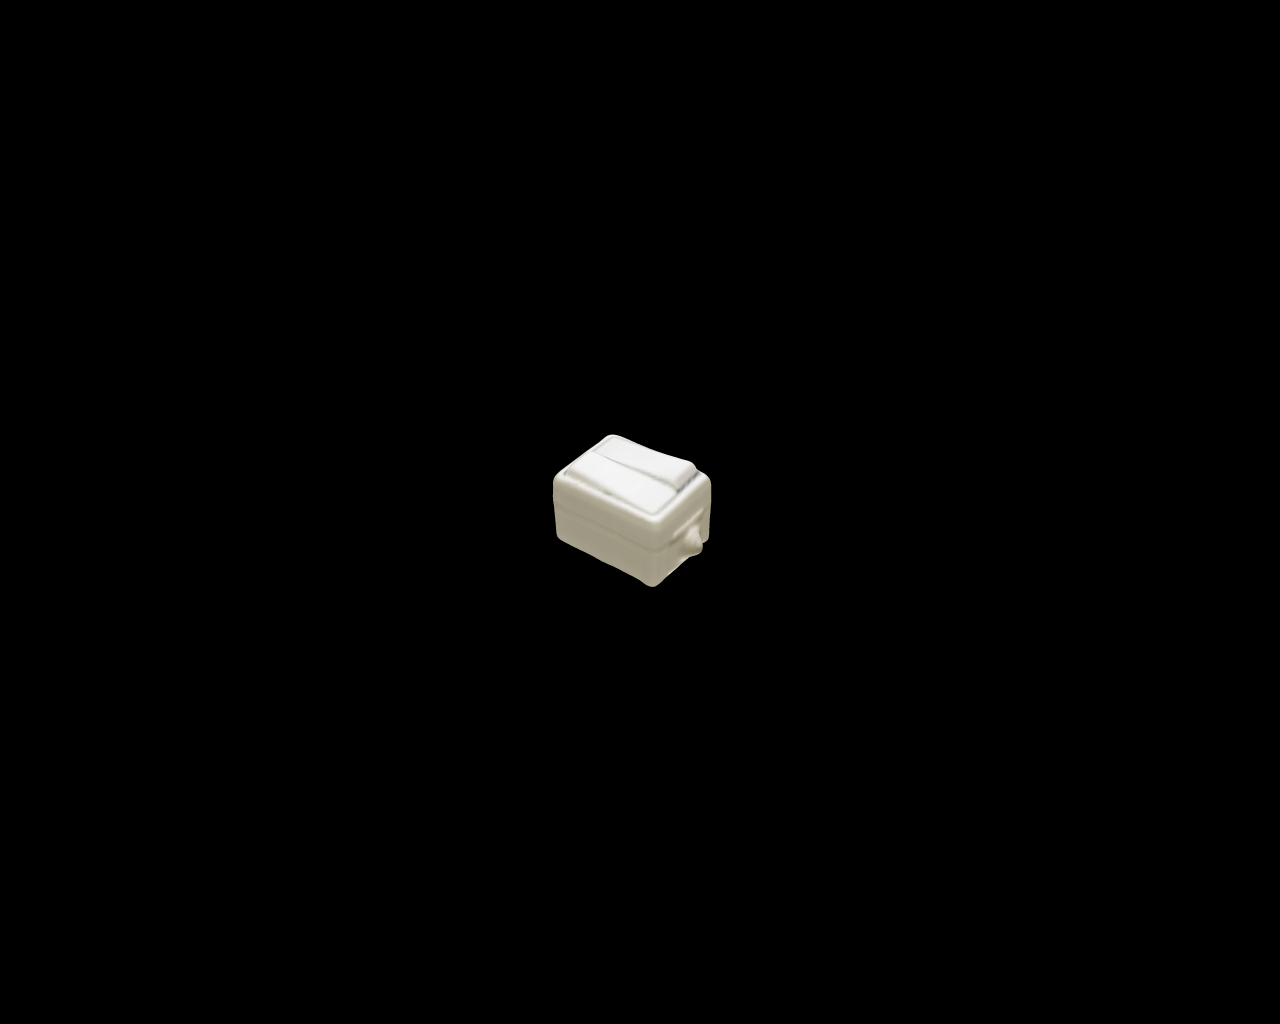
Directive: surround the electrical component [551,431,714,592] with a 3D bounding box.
[{"bbox_3d":[0.001,-0.003,0.650,0.096,0.061,0.062,26,46,28],"label":"electrical component"}]
